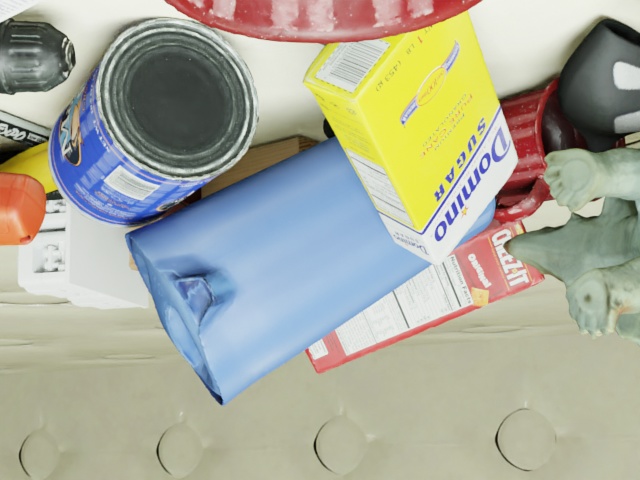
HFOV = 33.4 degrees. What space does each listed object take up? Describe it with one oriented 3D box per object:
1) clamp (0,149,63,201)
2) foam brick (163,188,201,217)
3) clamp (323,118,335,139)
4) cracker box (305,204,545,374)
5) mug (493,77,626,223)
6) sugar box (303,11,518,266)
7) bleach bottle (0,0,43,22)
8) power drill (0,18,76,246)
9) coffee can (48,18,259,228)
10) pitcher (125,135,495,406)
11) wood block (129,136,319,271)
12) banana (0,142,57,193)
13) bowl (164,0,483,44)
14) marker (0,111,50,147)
[{"bbox_3d":[-0.281,-0.056,0.920,0.210,0.036,0.164,-3,169,6],"label":"clamp"},{"bbox_3d":[-0.139,-0.053,0.919,0.051,0.053,0.078,-5,167,14],"label":"foam brick"},{"bbox_3d":[0.082,-0.076,0.868,0.171,0.039,0.120,-1,170,-6],"label":"clamp"},{"bbox_3d":[0.076,0.022,0.972,0.214,0.072,0.164,-23,-162,4],"label":"cracker box"},{"bbox_3d":[0.159,-0.060,0.787,0.093,0.117,0.082,40,154,-24],"label":"mug"},{"bbox_3d":[0.060,-0.067,0.622,0.048,0.093,0.176,30,166,37],"label":"sugar box"},{"bbox_3d":[-0.200,-0.103,0.435,0.251,0.068,0.102,-24,162,15],"label":"bleach bottle"},{"bbox_3d":[-0.229,-0.069,0.667,0.184,0.057,0.188,3,145,4],"label":"power drill"},{"bbox_3d":[-0.113,-0.071,0.698,0.102,0.103,0.141,4,168,-25],"label":"coffee can"},{"bbox_3d":[-0.005,0.001,0.755,0.242,0.145,0.149,-29,-141,-14],"label":"pitcher"},{"bbox_3d":[-0.071,-0.024,0.977,0.207,0.091,0.090,-11,166,37],"label":"wood block"},{"bbox_3d":[-0.188,-0.059,0.842,0.198,0.037,0.069,-14,159,0],"label":"banana"},{"bbox_3d":[0.004,-0.143,0.475,0.162,0.055,0.162,-2,169,-1],"label":"bowl"},{"bbox_3d":[-0.241,-0.088,0.811,0.020,0.020,0.121,-7,167,24],"label":"marker"}]
